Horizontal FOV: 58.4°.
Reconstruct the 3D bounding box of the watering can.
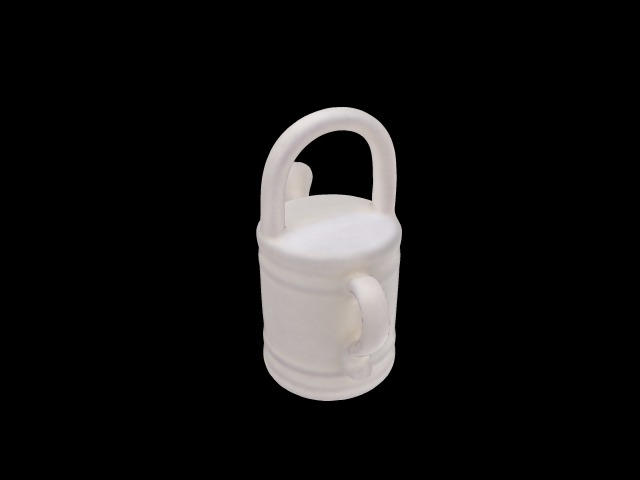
[{"bbox_3d":[0.002,0.002,0.399,0.101,0.194,0.172,-24,37,-36],"label":"watering can"}]
